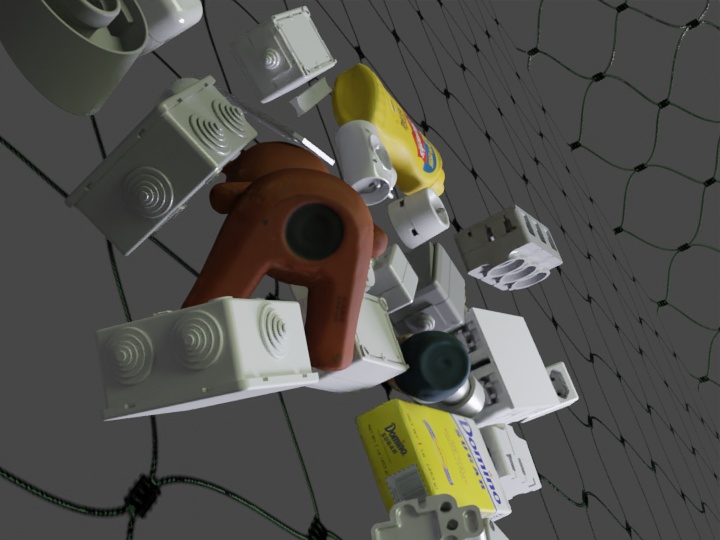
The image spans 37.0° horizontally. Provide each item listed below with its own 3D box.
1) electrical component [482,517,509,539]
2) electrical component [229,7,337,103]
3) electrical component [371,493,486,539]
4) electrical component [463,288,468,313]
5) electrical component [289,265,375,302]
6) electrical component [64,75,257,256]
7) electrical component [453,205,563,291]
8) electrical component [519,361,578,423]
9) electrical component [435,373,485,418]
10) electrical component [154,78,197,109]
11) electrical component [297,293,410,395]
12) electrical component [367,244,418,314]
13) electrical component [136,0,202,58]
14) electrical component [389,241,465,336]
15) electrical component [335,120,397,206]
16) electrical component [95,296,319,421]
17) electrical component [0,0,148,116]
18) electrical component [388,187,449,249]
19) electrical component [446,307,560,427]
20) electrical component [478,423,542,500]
[{"bbox_3d":[0.103,0.266,0.829,0.108,0.056,0.108,51,23,-32],"label":"electrical component"},{"bbox_3d":[-0.074,-0.192,0.971,0.061,0.061,0.096,60,25,-9],"label":"electrical component"},{"bbox_3d":[0.052,0.200,0.766,0.058,0.078,0.057,-99,176,-46],"label":"electrical component"},{"bbox_3d":[0.098,0.028,1.158,0.061,0.035,0.035,49,24,-41],"label":"electrical component"},{"bbox_3d":[-0.022,0.006,0.845,0.045,0.055,0.045,51,23,-31],"label":"electrical component"},{"bbox_3d":[-0.114,-0.062,0.636,0.048,0.100,0.099,47,22,-8],"label":"electrical component"},{"bbox_3d":[0.194,-0.022,1.384,0.150,0.089,0.061,21,46,-63],"label":"electrical component"},{"bbox_3d":[0.207,0.146,1.253,0.076,0.066,0.047,101,-32,-73],"label":"electrical component"},{"bbox_3d":[0.086,0.110,1.007,0.055,0.045,0.045,49,24,-37],"label":"electrical component"},{"bbox_3d":[-0.121,-0.117,0.769,0.043,0.043,0.062,56,19,-20],"label":"electrical component"},{"bbox_3d":[-0.011,0.055,0.802,0.096,0.061,0.061,23,43,-62],"label":"electrical component"},{"bbox_3d":[0.000,0.000,0.894,0.076,0.066,0.047,58,20,-16],"label":"electrical component"},{"bbox_3d":[-0.158,-0.209,0.767,0.095,0.059,0.053,59,20,-12],"label":"electrical component"},{"bbox_3d":[0.059,0.024,1.020,0.061,0.062,0.096,55,21,-22],"label":"electrical component"},{"bbox_3d":[0.012,-0.099,1.085,0.079,0.044,0.077,40,30,-49],"label":"electrical component"},{"bbox_3d":[-0.082,0.047,0.578,0.100,0.100,0.048,8,70,-67],"label":"electrical component"},{"bbox_3d":[-0.182,-0.152,0.664,0.099,0.064,0.099,36,32,-27],"label":"electrical component"},{"bbox_3d":[0.064,-0.058,1.162,0.055,0.047,0.055,51,23,-31],"label":"electrical component"},{"bbox_3d":[0.140,0.105,1.128,0.186,0.060,0.105,13,53,-66],"label":"electrical component"},{"bbox_3d":[0.125,0.180,1.007,0.089,0.050,0.055,31,37,-56],"label":"electrical component"}]
